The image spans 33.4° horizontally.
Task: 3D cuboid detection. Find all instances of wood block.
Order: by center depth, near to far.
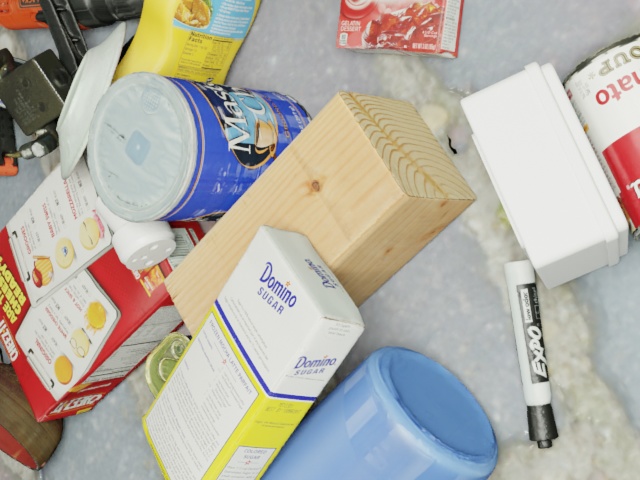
[{"bbox_3d":[-0.005,0.001,0.752,0.206,0.090,0.091,-44,64,30],"label":"wood block"}]

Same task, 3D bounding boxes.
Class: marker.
[{"bbox_3d":[0.136,0.074,0.688,0.020,0.020,0.121,-11,84,37],"label":"marker"}]

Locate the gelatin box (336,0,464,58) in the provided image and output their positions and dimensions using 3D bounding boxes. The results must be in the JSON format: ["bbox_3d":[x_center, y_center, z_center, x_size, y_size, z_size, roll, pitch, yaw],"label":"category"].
[{"bbox_3d":[0.055,-0.166,0.738,0.089,0.030,0.073,11,98,37],"label":"gelatin box"}]

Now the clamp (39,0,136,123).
[{"bbox_3d":[-0.183,-0.137,0.900,0.120,0.039,0.171,17,125,20],"label":"clamp"}]

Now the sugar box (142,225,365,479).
[{"bbox_3d":[-0.047,0.088,0.688,0.176,0.048,0.093,-55,45,21],"label":"sugar box"}]

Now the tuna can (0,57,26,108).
[{"bbox_3d":[-0.275,-0.141,0.959,0.086,0.085,0.034,28,106,34],"label":"tuna can"}]

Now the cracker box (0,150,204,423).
[{"bbox_3d":[-0.193,0.029,0.908,0.214,0.071,0.164,-43,66,31],"label":"cracker box"}]

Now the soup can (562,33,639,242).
[{"bbox_3d":[0.190,-0.059,0.612,0.069,0.068,0.102,-32,72,34],"label":"soup can"}]

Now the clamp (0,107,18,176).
[{"bbox_3d":[-0.350,-0.150,1.047,0.210,0.036,0.165,48,118,25],"label":"clamp"}]

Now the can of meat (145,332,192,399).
[{"bbox_3d":[-0.070,0.116,0.807,0.058,0.083,0.102,-47,64,28],"label":"can of meat"}]

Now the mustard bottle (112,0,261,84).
[{"bbox_3d":[-0.094,-0.168,0.812,0.058,0.096,0.192,40,114,32],"label":"mustard bottle"}]

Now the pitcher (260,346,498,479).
[{"bbox_3d":[0.013,0.196,0.725,0.243,0.149,0.145,-50,29,24],"label":"pitcher"}]

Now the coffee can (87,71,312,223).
[{"bbox_3d":[-0.082,-0.064,0.777,0.103,0.140,0.103,1,91,37],"label":"coffee can"}]

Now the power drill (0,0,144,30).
[{"bbox_3d":[-0.213,-0.276,0.925,0.185,0.057,0.188,3,92,30],"label":"power drill"}]
